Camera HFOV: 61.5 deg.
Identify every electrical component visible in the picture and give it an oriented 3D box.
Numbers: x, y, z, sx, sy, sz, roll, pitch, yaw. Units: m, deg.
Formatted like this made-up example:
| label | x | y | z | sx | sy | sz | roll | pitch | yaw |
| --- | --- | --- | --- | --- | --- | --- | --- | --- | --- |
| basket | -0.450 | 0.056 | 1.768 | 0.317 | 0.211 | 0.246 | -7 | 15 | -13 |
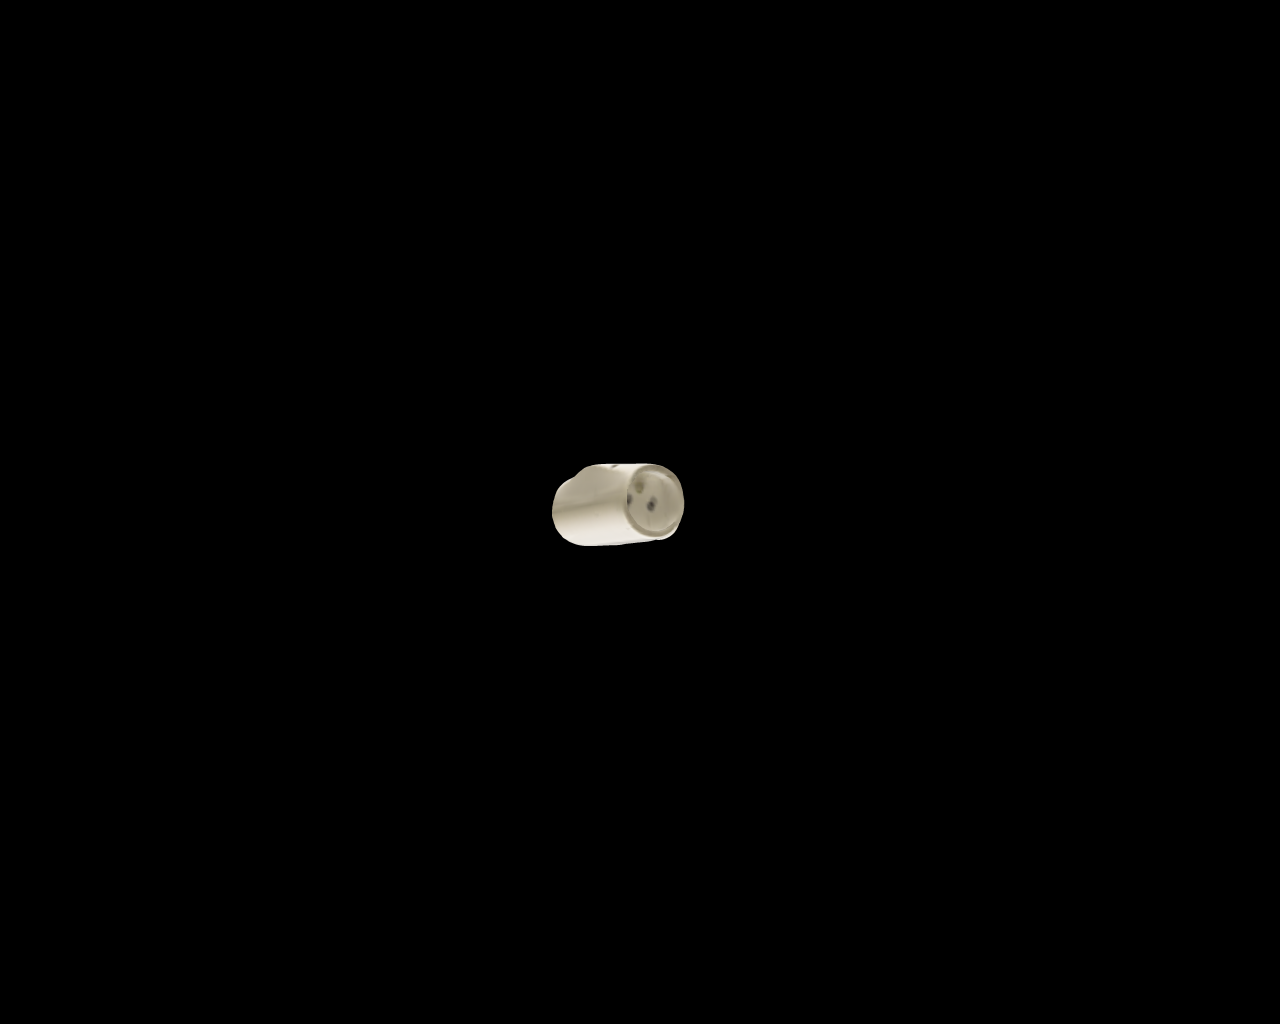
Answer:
| label | x | y | z | sx | sy | sz | roll | pitch | yaw |
| --- | --- | --- | --- | --- | --- | --- | --- | --- | --- |
| electrical component | 0.001 | -0.003 | 0.650 | 0.079 | 0.043 | 0.077 | 5 | -8 | -35 |
